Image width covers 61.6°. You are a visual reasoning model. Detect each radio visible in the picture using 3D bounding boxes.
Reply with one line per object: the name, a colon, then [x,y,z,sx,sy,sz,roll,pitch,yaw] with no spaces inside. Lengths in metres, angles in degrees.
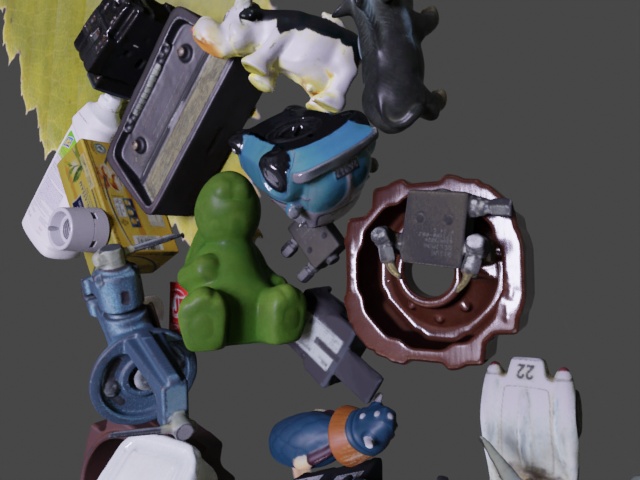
radio: [-0.166,-0.153,0.655,0.131,0.073,0.229,45,111,26]

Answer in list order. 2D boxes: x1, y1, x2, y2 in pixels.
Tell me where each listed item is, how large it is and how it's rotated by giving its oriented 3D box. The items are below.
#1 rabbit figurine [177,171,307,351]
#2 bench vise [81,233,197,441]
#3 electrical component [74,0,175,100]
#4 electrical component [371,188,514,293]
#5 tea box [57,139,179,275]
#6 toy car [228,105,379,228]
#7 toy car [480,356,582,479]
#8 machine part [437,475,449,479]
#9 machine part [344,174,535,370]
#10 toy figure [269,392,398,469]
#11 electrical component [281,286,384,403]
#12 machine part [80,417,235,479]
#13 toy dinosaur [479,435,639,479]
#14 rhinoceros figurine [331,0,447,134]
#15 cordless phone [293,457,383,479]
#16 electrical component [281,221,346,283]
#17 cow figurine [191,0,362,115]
rabbit figurine: [-0.086,0.017,0.555,0.159,0.121,0.170,177,92,-75]
bench vise: [-0.192,0.122,0.590,0.241,0.129,0.223,29,117,51]
electrical component: [-0.235,-0.242,0.681,0.134,0.115,0.058,-43,63,26]
electrical component: [0.094,-0.003,0.429,0.102,0.045,0.078,13,96,32]
tea box: [-0.267,-0.042,0.710,0.068,0.098,0.169,-35,69,29]
toy car: [-0.014,-0.064,0.513,0.162,0.109,0.102,25,140,52]
toy car: [0.171,0.195,0.431,0.074,0.056,0.201,-3,88,35]
machine part: [0.124,0.280,0.457,0.039,0.084,0.138,-15,90,2]
machine part: [0.103,0.028,0.481,0.180,0.056,0.179,-1,88,33]
toy figure: [0.016,0.193,0.534,0.154,0.057,0.064,-22,55,36]
electrical component: [0.021,0.107,0.539,0.119,0.047,0.074,34,108,30]
machine part: [-0.213,0.322,0.674,0.201,0.087,0.201,18,101,33]
toy dinosaur: [0.271,0.284,0.318,0.405,0.131,0.192,20,99,34]
rhinoceros figurine: [0.056,-0.190,0.484,0.073,0.112,0.190,-7,93,36]
cordless phone: [0.028,0.318,0.513,0.147,0.088,0.184,-27,79,31]
electrical component: [-0.001,-0.002,0.572,0.094,0.021,0.063,-46,66,23]
cow figurine: [-0.038,-0.197,0.536,0.167,0.068,0.098,26,89,-5]
